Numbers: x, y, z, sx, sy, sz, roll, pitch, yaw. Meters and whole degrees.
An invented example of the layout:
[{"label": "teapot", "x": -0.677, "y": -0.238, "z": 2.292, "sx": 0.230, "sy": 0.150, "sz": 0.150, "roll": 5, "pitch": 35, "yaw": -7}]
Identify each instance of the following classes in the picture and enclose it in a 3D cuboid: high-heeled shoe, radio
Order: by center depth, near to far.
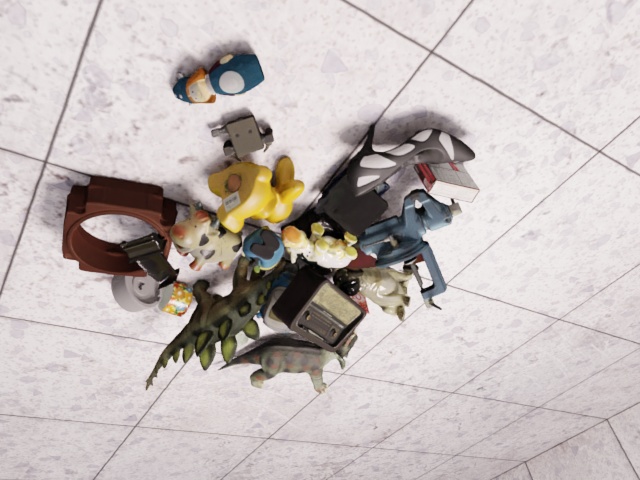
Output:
[{"label": "high-heeled shoe", "x": 0.176, "y": -0.133, "z": 1.014, "sx": 0.249, "sy": 0.145, "sz": 0.086, "roll": 10, "pitch": 170, "yaw": -8}, {"label": "radio", "x": 0.002, "y": 0.158, "z": 1.192, "sx": 0.131, "sy": 0.073, "sz": 0.229, "roll": -51, "pitch": 141, "yaw": -3}]

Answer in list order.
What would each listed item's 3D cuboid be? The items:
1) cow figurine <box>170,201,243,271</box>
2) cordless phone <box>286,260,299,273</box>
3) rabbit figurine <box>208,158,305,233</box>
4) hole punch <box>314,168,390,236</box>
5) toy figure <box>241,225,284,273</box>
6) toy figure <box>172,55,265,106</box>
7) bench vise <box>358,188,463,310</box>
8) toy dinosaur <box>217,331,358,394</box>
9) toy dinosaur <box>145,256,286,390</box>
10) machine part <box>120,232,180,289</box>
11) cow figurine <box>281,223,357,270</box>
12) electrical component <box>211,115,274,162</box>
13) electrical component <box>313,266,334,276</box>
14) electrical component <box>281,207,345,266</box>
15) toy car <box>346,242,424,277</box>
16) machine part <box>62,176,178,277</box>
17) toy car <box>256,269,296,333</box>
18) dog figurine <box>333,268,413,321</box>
[{"label": "cow figurine", "x": -0.222, "y": -0.005, "z": 1.070, "sx": 0.127, "sy": 0.086, "sz": 0.195, "roll": -52, "pitch": 159, "yaw": 13}, {"label": "cordless phone", "x": -0.032, "y": 0.125, "z": 1.304, "sx": 0.147, "sy": 0.089, "sz": 0.184, "roll": 3, "pitch": 122, "yaw": 7}, {"label": "rabbit figurine", "x": -0.109, "y": -0.090, "z": 1.045, "sx": 0.162, "sy": 0.122, "sz": 0.173, "roll": -37, "pitch": 148, "yaw": 13}, {"label": "hole punch", "x": 0.072, "y": -0.090, "z": 1.100, "sx": 0.115, "sy": 0.092, "sz": 0.142, "roll": 40, "pitch": 124, "yaw": -12}, {"label": "toy figure", "x": -0.114, "y": 0.023, "z": 1.079, "sx": 0.082, "sy": 0.089, "sz": 0.180, "roll": -27, "pitch": -176, "yaw": -13}, {"label": "toy figure", "x": -0.168, "y": -0.256, "z": 0.868, "sx": 0.155, "sy": 0.058, "sz": 0.064, "roll": -16, "pitch": 100, "yaw": 7}, {"label": "bench vise", "x": 0.207, "y": 0.022, "z": 1.111, "sx": 0.224, "sy": 0.129, "sz": 0.240, "roll": -23, "pitch": 97, "yaw": 4}, {"label": "toy dinosaur", "x": -0.083, "y": 0.324, "z": 1.496, "sx": 0.405, "sy": 0.131, "sz": 0.192, "roll": 1, "pitch": 125, "yaw": -8}, {"label": "toy dinosaur", "x": -0.243, "y": 0.186, "z": 1.234, "sx": 0.471, "sy": 0.199, "sz": 0.105, "roll": -37, "pitch": 130, "yaw": 23}, {"label": "machine part", "x": -0.321, "y": 0.040, "z": 1.045, "sx": 0.084, "sy": 0.039, "sz": 0.138, "roll": -20, "pitch": 137, "yaw": 1}, {"label": "cow figurine", "x": -0.012, "y": 0.018, "z": 1.117, "sx": 0.167, "sy": 0.068, "sz": 0.098, "roll": 13, "pitch": 143, "yaw": -22}, {"label": "electrical component", "x": -0.134, "y": -0.182, "z": 0.968, "sx": 0.102, "sy": 0.045, "sz": 0.078, "roll": -22, "pitch": 109, "yaw": 7}, {"label": "electrical component", "x": 0.014, "y": 0.057, "z": 1.252, "sx": 0.094, "sy": 0.063, "sz": 0.021, "roll": -21, "pitch": 115, "yaw": 24}, {"label": "electrical component", "x": -0.002, "y": -0.004, "z": 1.186, "sx": 0.115, "sy": 0.058, "sz": 0.134, "roll": -31, "pitch": 135, "yaw": 23}, {"label": "toy car", "x": 0.150, "y": 0.035, "z": 1.258, "sx": 0.202, "sy": 0.053, "sz": 0.089, "roll": -5, "pitch": 105, "yaw": -10}, {"label": "machine part", "x": -0.393, "y": -0.018, "z": 1.054, "sx": 0.201, "sy": 0.087, "sz": 0.201, "roll": 9, "pitch": 133, "yaw": -22}, {"label": "toy car", "x": -0.083, "y": 0.154, "z": 1.236, "sx": 0.109, "sy": 0.103, "sz": 0.161, "roll": 21, "pitch": 115, "yaw": 0}, {"label": "dog figurine", "x": 0.127, "y": 0.122, "z": 1.346, "sx": 0.191, "sy": 0.121, "sz": 0.172, "roll": 9, "pitch": 143, "yaw": 5}]
